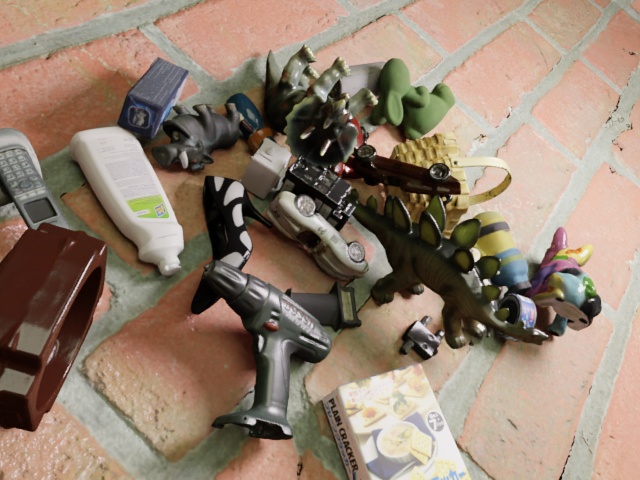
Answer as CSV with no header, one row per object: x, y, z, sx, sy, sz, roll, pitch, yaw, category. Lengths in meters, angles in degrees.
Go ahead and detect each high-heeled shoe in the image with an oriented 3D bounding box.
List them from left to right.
-0.172,-0.006,0.837,0.145,0.086,0.249,34,45,-1,high-heeled shoe

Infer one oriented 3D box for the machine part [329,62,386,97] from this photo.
0.085,-0.349,1.195,0.243,0.079,0.079,-22,71,-36,machine part

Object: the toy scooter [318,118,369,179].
0.058,-0.177,1.069,0.135,0.075,0.184,20,56,-13,toy scooter

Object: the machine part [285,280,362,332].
0.001,0.107,0.876,0.139,0.039,0.084,4,66,-27,machine part

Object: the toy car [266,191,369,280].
-0.002,-0.003,0.905,0.201,0.073,0.056,43,57,-9,toy car

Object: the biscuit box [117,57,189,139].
-0.279,-0.244,0.911,0.063,0.059,0.203,22,31,-14,biscuit box

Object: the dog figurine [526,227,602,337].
0.493,0.067,1.067,0.108,0.191,0.219,30,66,2,dog figurine

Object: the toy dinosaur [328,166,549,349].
0.170,0.024,0.910,0.472,0.198,0.105,33,37,28,toy dinosaur

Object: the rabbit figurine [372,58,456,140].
0.183,-0.312,1.188,0.170,0.121,0.159,45,79,-23,rabbit figurine

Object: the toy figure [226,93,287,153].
-0.120,-0.204,1.008,0.064,0.058,0.154,-28,79,-31,toy figure

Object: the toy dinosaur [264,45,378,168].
-0.038,-0.257,1.023,0.192,0.405,0.131,-48,131,-7,toy dinosaur

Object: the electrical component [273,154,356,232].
-0.008,-0.069,0.937,0.134,0.115,0.058,36,55,-2,electrical component

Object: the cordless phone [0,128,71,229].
-0.440,-0.052,0.730,0.146,0.088,0.184,-29,79,-38,cordless phone

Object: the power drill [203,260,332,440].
-0.087,0.159,0.741,0.232,0.086,0.207,32,47,-34,power drill

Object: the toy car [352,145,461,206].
0.148,-0.110,0.950,0.202,0.089,0.053,21,68,24,toy car

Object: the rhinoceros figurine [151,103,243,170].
-0.211,-0.177,0.920,0.073,0.112,0.190,8,25,28,rhinoceros figurine

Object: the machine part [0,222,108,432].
-0.323,0.097,0.610,0.087,0.201,0.201,21,52,-10,machine part

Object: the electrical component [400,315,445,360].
0.177,0.174,0.929,0.063,0.021,0.094,45,50,5,electrical component

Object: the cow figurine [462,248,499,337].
0.300,0.096,1.013,0.098,0.068,0.167,30,54,-13,cow figurine

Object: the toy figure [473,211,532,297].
0.360,0.027,1.075,0.082,0.089,0.180,24,36,-57,toy figure
